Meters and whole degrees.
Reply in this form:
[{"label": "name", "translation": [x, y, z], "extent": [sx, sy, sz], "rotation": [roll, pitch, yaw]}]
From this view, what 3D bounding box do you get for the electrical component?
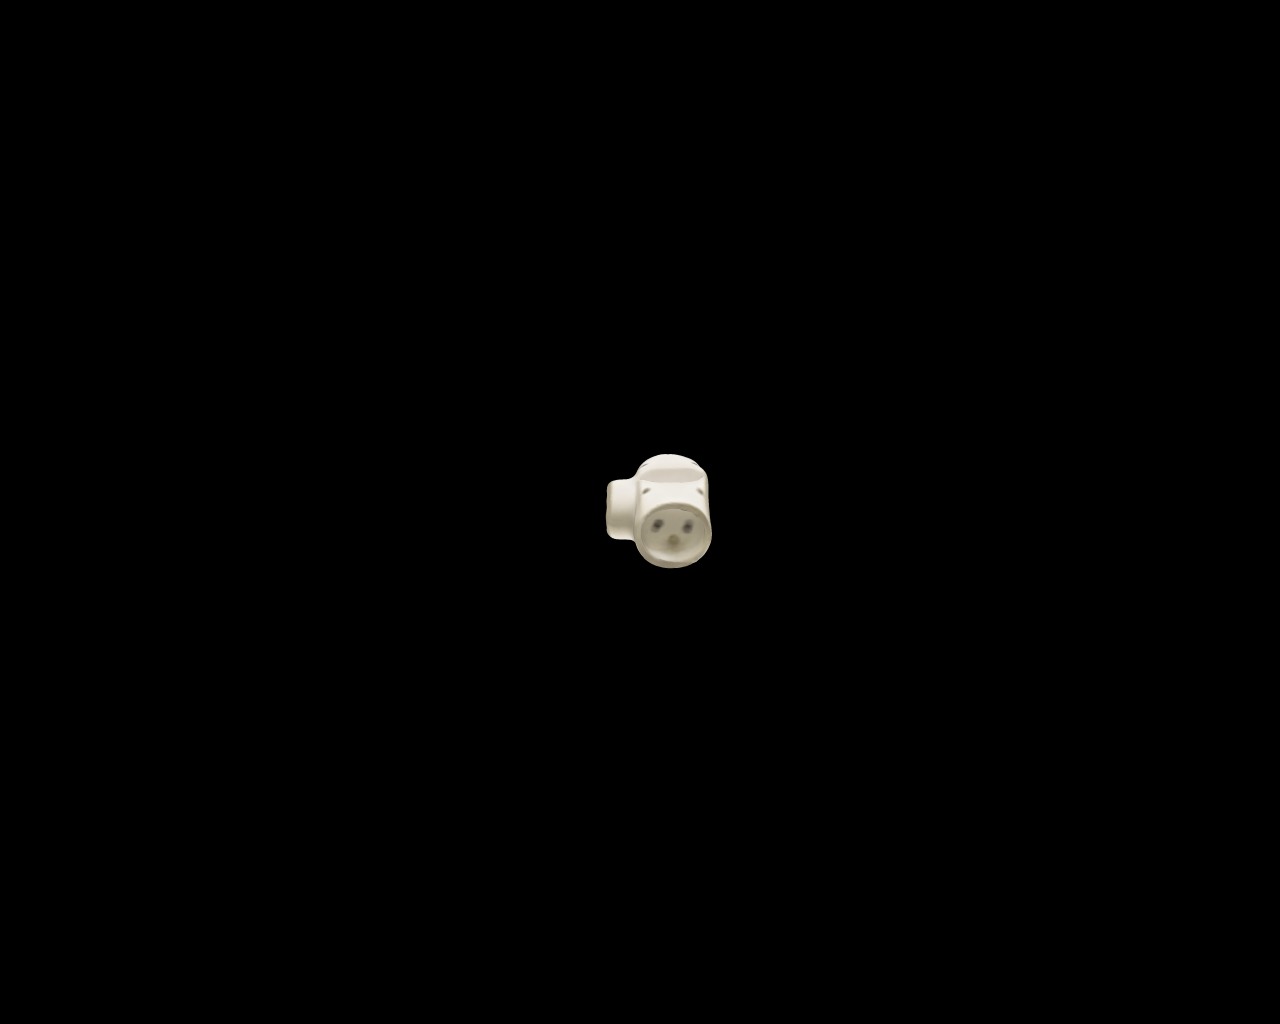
[{"label": "electrical component", "translation": [0.001, -0.003, 0.650], "extent": [0.079, 0.043, 0.077], "rotation": [0, 25, 0]}]
